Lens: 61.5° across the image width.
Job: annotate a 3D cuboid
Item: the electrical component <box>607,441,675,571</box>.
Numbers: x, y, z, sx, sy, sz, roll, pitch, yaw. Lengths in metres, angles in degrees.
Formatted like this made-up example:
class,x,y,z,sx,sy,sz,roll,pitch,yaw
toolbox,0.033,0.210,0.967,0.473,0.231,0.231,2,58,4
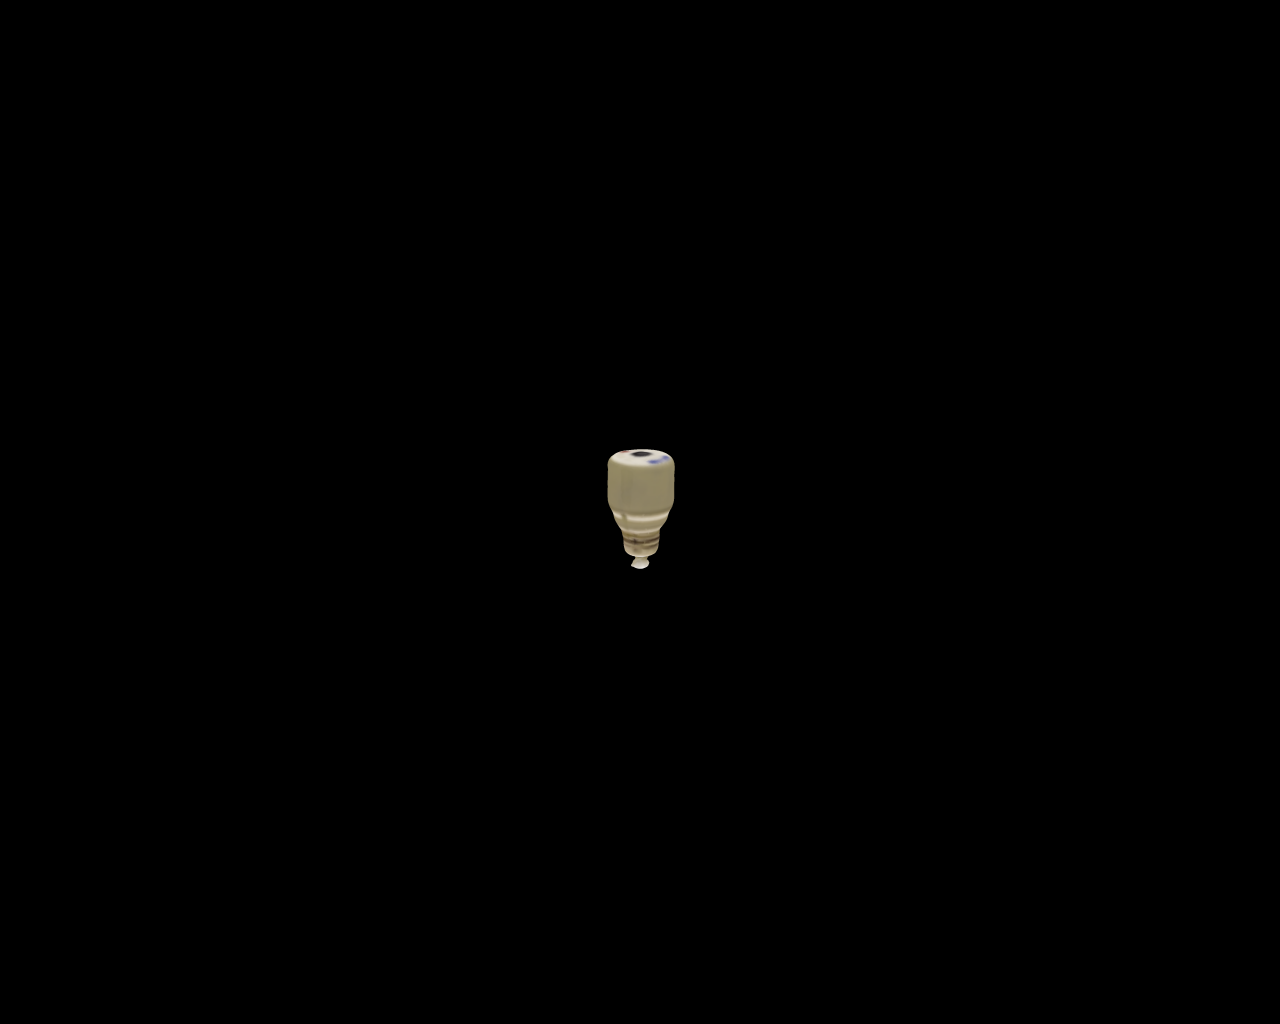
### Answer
class,x,y,z,sx,sy,sz,roll,pitch,yaw
electrical component,0.001,-0.003,0.650,0.040,0.078,0.040,0,18,0
